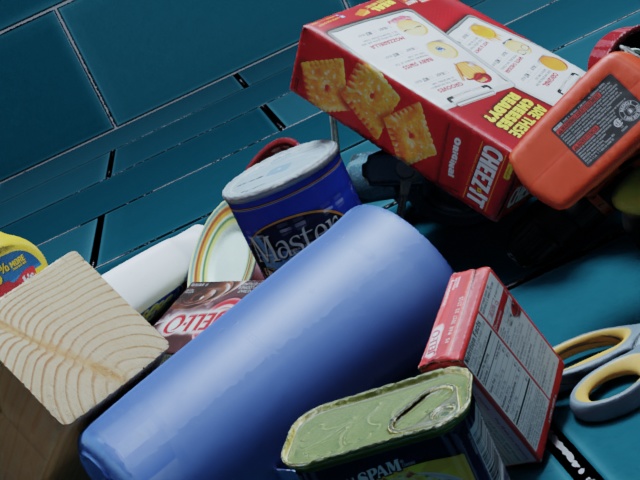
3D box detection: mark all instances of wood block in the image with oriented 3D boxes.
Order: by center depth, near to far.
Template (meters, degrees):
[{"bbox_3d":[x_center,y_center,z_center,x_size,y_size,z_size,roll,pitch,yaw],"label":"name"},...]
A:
[{"bbox_3d":[-0.187,0.114,0.719,0.090,0.091,0.206,-38,-12,-40],"label":"wood block"}]

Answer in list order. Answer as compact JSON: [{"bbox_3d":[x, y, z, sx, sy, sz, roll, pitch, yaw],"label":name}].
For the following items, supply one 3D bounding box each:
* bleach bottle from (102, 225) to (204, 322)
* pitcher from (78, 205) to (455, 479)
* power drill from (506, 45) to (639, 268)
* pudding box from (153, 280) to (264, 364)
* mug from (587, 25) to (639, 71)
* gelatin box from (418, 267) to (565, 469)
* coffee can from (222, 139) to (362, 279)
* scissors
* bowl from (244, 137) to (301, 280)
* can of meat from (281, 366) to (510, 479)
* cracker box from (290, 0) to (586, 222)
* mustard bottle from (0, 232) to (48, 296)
[{"bbox_3d":[-0.176,0.046,1.092,0.250,0.068,0.103,-38,-10,-42],"label":"bleach bottle"},{"bbox_3d":[-0.018,0.097,0.661,0.242,0.145,0.149,-36,-5,-23],"label":"pitcher"},{"bbox_3d":[0.187,-0.052,0.743,0.184,0.057,0.187,-47,-16,13],"label":"power drill"},{"bbox_3d":[-0.098,0.078,0.938,0.114,0.039,0.090,-6,36,50],"label":"pudding box"},{"bbox_3d":[0.323,-0.165,1.044,0.117,0.093,0.081,7,12,-3],"label":"mug"},{"bbox_3d":[0.097,0.071,0.594,0.030,0.089,0.073,-20,31,39],"label":"gelatin box"},{"bbox_3d":[-0.006,0.001,0.888,0.103,0.140,0.103,-23,17,7],"label":"coffee can"},{"bbox_3d":[0.218,0.055,0.625,0.202,0.016,0.096,-22,19,10],"label":"scissors"},{"bbox_3d":[-0.034,-0.016,1.045,0.055,0.162,0.162,17,-6,-31],"label":"bowl"},{"bbox_3d":[0.044,0.123,0.545,0.102,0.084,0.057,-20,17,17],"label":"can of meat"},{"bbox_3d":[0.109,-0.119,0.868,0.214,0.072,0.163,36,44,24],"label":"cracker box"},{"bbox_3d":[-0.312,0.054,1.069,0.096,0.191,0.058,-34,19,-29],"label":"mustard bottle"}]
